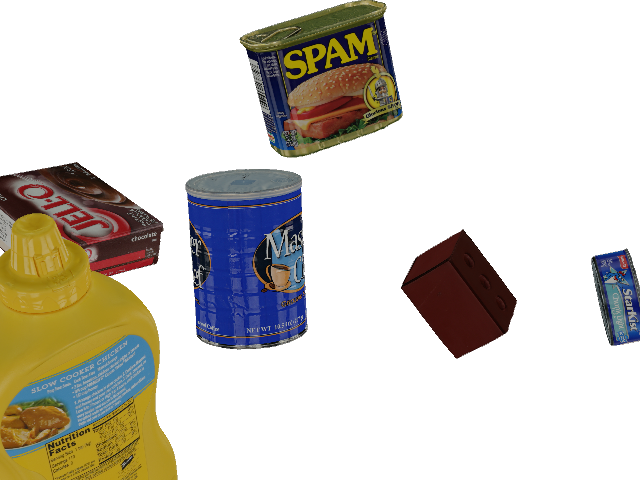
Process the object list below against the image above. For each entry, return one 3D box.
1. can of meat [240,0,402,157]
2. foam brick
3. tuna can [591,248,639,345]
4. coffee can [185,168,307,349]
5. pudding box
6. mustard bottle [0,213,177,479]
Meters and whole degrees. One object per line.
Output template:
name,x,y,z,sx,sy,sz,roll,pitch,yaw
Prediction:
can of meat,0.003,-0.114,0.753,0.102,0.084,0.057,-20,23,-15
foam brick,0.111,0.043,0.848,0.051,0.078,0.053,-32,12,31
tuna can,0.273,0.052,0.978,0.034,0.086,0.086,-12,-2,11
coffee can,-0.065,0.014,0.956,0.103,0.140,0.103,-2,15,0
pudding box,-0.182,-0.012,0.758,0.114,0.039,0.089,30,31,36
mustard bottle,-0.120,0.071,0.503,0.096,0.192,0.058,-26,42,-31
